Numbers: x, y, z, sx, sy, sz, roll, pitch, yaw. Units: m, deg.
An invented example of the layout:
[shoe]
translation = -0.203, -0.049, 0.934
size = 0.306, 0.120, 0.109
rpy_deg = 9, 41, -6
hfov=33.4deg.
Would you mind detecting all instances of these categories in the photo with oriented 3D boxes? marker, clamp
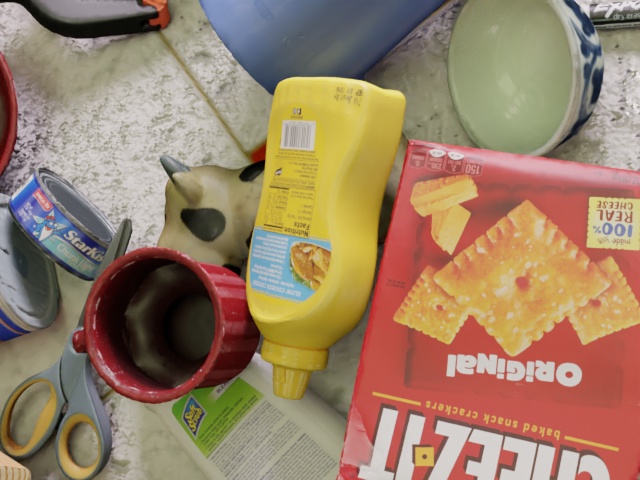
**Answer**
[marker]
translation = 0.203, -0.154, 0.730
size = 0.121, 0.020, 0.020
rpy_deg = -2, 80, 13
[clamp]
translation = -0.209, -0.220, 0.820
size = 0.210, 0.036, 0.164
rpy_deg = 16, 71, 4

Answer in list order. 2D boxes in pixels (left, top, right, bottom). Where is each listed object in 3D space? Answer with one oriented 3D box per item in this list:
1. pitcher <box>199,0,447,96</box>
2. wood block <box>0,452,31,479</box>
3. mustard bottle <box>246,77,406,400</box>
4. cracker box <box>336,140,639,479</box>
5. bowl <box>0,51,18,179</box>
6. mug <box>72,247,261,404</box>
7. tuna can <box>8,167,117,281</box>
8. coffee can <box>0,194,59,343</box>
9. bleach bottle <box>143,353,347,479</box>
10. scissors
[pitcher]
translation = 0.037, -0.208, 0.680
size = 0.243, 0.149, 0.145
rpy_deg = -37, 56, 24
[wood block]
translation = -0.282, 0.160, 0.700
size = 0.206, 0.090, 0.090
rpy_deg = 8, 80, 52
[mustard bottle]
translation = -0.004, 0.001, 0.644
size = 0.096, 0.058, 0.191
rpy_deg = 11, 92, 50
[cracker box]
translation = 0.111, 0.059, 0.614
size = 0.164, 0.072, 0.213
rpy_deg = 11, 83, 17
[bowl]
translation = -0.291, -0.095, 0.809
size = 0.162, 0.055, 0.162
rpy_deg = 1, 95, 12
[mug]
translation = -0.098, 0.056, 0.671
size = 0.117, 0.081, 0.093
rpy_deg = -15, 81, 17
[tuna can]
translation = -0.180, -0.011, 0.763
size = 0.034, 0.086, 0.086
rpy_deg = -45, 74, 4
[coffee can]
translation = -0.275, 0.037, 0.768
size = 0.140, 0.102, 0.103
rpy_deg = -19, 76, 10
[bleach bottle]
translation = -0.039, 0.125, 0.718
size = 0.102, 0.068, 0.251
rpy_deg = -46, 71, 2
[scissors]
translation = -0.156, 0.090, 0.749
size = 0.096, 0.016, 0.202
rpy_deg = 42, 108, 8
